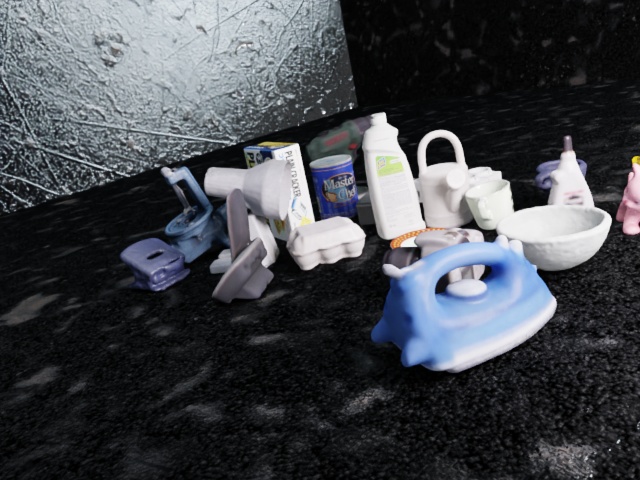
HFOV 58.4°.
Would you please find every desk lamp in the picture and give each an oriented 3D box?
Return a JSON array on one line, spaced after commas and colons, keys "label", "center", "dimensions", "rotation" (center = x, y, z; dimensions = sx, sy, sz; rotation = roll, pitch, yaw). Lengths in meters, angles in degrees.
[{"label": "desk lamp", "center": [-0.142, -0.053, 1.164], "dimensions": [0.203, 0.214, 0.118], "rotation": [-8, 18, 11]}]

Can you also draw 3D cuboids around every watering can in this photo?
[{"label": "watering can", "center": [0.257, -0.127, 1.171], "dimensions": [0.101, 0.194, 0.172], "rotation": [-19, 19, -22]}]

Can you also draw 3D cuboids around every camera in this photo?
[{"label": "camera", "center": [0.173, 0.030, 0.897], "dimensions": [0.136, 0.101, 0.143], "rotation": [0, 21, 33]}]

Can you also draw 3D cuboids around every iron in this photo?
[{"label": "iron", "center": [0.190, 0.062, 0.721], "dimensions": [0.259, 0.141, 0.118], "rotation": [-18, 19, -19]}]

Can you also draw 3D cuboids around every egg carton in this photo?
[{"label": "egg carton", "center": [0.010, 0.004, 1.130], "dimensions": [0.150, 0.069, 0.107], "rotation": [-15, 18, -11]}]

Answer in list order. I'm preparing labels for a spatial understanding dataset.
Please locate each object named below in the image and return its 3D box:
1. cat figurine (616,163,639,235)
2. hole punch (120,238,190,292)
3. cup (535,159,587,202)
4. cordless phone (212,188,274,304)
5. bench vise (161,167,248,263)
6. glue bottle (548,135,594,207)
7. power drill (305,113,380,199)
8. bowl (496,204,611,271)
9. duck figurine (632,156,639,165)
[{"label": "cat figurine", "center": [0.538, -0.076, 0.960], "dimensions": [0.067, 0.118, 0.128], "rotation": [-6, 19, 17]}, {"label": "hole punch", "center": [-0.339, 0.047, 1.184], "dimensions": [0.100, 0.091, 0.109], "rotation": [1, 22, 34]}, {"label": "cup", "center": [0.464, -0.099, 1.116], "dimensions": [0.118, 0.095, 0.091], "rotation": [-22, 20, -28]}, {"label": "cordless phone", "center": [-0.155, 0.008, 1.032], "dimensions": [0.094, 0.185, 0.147], "rotation": [-9, 18, 9]}, {"label": "bench vise", "center": [-0.275, -0.075, 1.306], "dimensions": [0.121, 0.220, 0.208], "rotation": [3, 23, 39]}, {"label": "glue bottle", "center": [0.434, -0.096, 0.998], "dimensions": [0.078, 0.173, 0.037], "rotation": [-12, 18, -2]}, {"label": "power drill", "center": [0.081, -0.214, 1.524], "dimensions": [0.230, 0.209, 0.075], "rotation": [-16, 18, -12]}, {"label": "bowl", "center": [0.365, 0.003, 0.899], "dimensions": [0.167, 0.075, 0.167], "rotation": [-11, 18, 4]}, {"label": "duck figurine", "center": [0.656, -0.137, 1.125], "dimensions": [0.077, 0.086, 0.104], "rotation": [-17, 18, -14]}]
